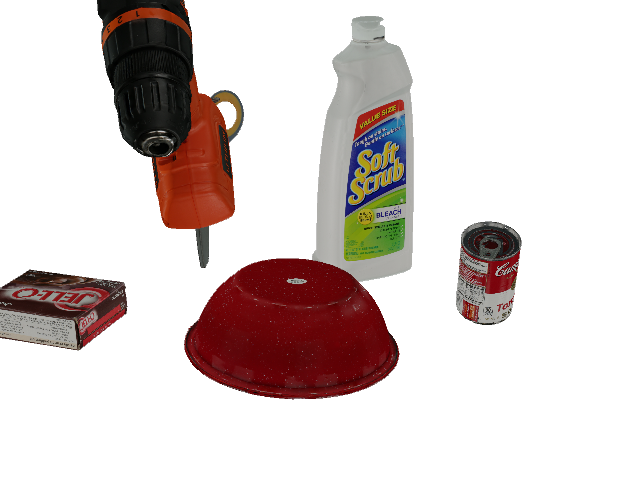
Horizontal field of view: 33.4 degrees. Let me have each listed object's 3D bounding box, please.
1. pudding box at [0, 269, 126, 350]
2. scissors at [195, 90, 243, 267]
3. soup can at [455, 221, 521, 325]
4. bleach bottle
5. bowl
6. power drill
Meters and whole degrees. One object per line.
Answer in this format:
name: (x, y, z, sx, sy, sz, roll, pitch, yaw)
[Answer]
pudding box: (-0.256, 0.065, 1.020, 0.114, 0.039, 0.090, 4, 20, 19)
scissors: (-0.113, -0.078, 1.154, 0.096, 0.202, 0.016, -16, -4, -20)
soup can: (0.192, 0.039, 1.229, 0.068, 0.102, 0.068, -1, 38, 0)
bleach bottle: (0.040, -0.088, 1.030, 0.102, 0.251, 0.068, -9, 23, -18)
bowl: (-0.020, 0.055, 0.791, 0.162, 0.055, 0.162, 3, 21, -1)
power drill: (-0.096, -0.088, 0.683, 0.057, 0.184, 0.187, -8, -33, -1)
